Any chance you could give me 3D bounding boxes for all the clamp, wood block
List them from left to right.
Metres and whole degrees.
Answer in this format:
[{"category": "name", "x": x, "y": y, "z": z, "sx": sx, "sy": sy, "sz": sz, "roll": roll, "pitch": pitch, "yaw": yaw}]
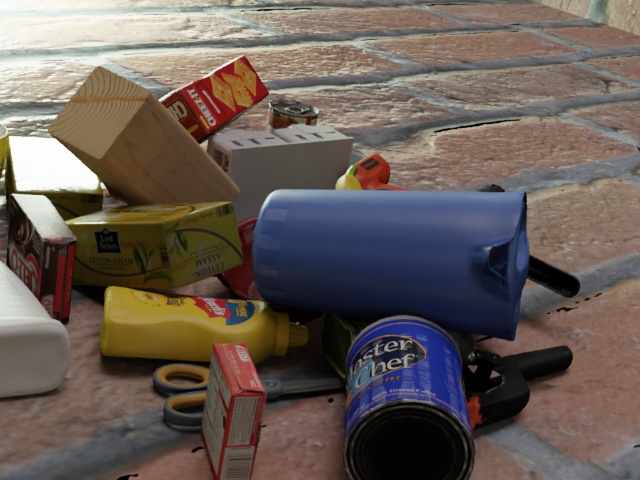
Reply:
[{"category": "wood block", "x": -0.184, "y": -0.085, "z": 1.156, "sx": 0.091, "sy": 0.090, "sz": 0.206, "roll": 28, "pitch": -12, "yaw": 34}, {"category": "clamp", "x": 0.168, "y": 0.128, "z": 1.031, "sx": 0.164, "sy": 0.036, "sz": 0.210, "roll": 12, "pitch": 20, "yaw": 5}, {"category": "clamp", "x": 0.209, "y": 0.019, "z": 1.185, "sx": 0.120, "sy": 0.039, "sz": 0.171, "roll": 25, "pitch": 10, "yaw": -22}]

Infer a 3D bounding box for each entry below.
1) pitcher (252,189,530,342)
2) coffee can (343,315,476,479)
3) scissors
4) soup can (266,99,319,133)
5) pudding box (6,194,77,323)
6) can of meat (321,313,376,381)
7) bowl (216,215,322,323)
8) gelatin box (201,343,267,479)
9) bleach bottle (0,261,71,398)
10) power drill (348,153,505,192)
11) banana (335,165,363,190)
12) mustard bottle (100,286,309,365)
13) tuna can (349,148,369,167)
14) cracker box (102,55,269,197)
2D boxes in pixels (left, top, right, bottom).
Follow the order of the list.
[{"category": "pitcher", "x": 0.069, "y": 0.016, "z": 0.982, "sx": 0.243, "sy": 0.149, "sz": 0.145, "roll": 5, "pitch": 43, "yaw": 15}, {"category": "coffee can", "x": 0.071, "y": 0.139, "z": 0.881, "sx": 0.103, "sy": 0.103, "sz": 0.140, "roll": 10, "pitch": 24, "yaw": -2}, {"category": "scissors", "x": -0.063, "y": 0.127, "z": 0.960, "sx": 0.201, "sy": 0.016, "sz": 0.096, "roll": -10, "pitch": 29, "yaw": -42}, {"category": "soup can", "x": -0.043, "y": -0.132, "z": 1.447, "sx": 0.068, "sy": 0.102, "sz": 0.068, "roll": 9, "pitch": 23, "yaw": -4}, {"category": "pudding box", "x": -0.270, "y": 0.017, "z": 1.028, "sx": 0.039, "sy": 0.090, "sz": 0.114, "roll": -1, "pitch": 26, "yaw": -29}, {"category": "can of meat", "x": 0.053, "y": 0.097, "z": 1.012, "sx": 0.083, "sy": 0.057, "sz": 0.102, "roll": 1, "pitch": 13, "yaw": -16}, {"category": "bowl", "x": -0.030, "y": 0.037, "z": 1.102, "sx": 0.162, "sy": 0.055, "sz": 0.162, "roll": 1, "pitch": 37, "yaw": -1}, {"category": "gelatin box", "x": -0.069, "y": 0.137, "z": 0.843, "sx": 0.030, "sy": 0.089, "sz": 0.073, "roll": 3, "pitch": 25, "yaw": -19}, {"category": "bleach bottle", "x": -0.310, "y": 0.052, "z": 0.968, "sx": 0.102, "sy": 0.068, "sz": 0.251, "roll": -2, "pitch": 24, "yaw": -29}, {"category": "power drill", "x": 0.134, "y": -0.055, "z": 1.365, "sx": 0.188, "sy": 0.057, "sz": 0.184, "roll": 19, "pitch": 25, "yaw": 21}, {"category": "banana", "x": 0.065, "y": 0.002, "z": 1.153, "sx": 0.069, "sy": 0.037, "sz": 0.198, "roll": -15, "pitch": 71, "yaw": -41}, {"category": "mustard bottle", "x": -0.105, "y": 0.082, "z": 0.989, "sx": 0.191, "sy": 0.058, "sz": 0.096, "roll": 6, "pitch": 11, "yaw": -12}, {"category": "tuna can", "x": 0.033, "y": -0.102, "z": 1.496, "sx": 0.086, "sy": 0.034, "sz": 0.086, "roll": 9, "pitch": 24, "yaw": -4}, {"category": "cracker box", "x": -0.177, "y": -0.150, "z": 1.357, "sx": 0.072, "sy": 0.164, "sz": 0.213, "roll": 56, "pitch": 26, "yaw": -7}]
